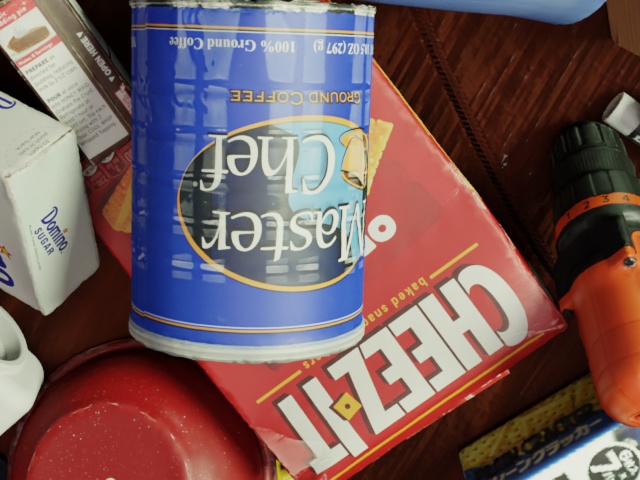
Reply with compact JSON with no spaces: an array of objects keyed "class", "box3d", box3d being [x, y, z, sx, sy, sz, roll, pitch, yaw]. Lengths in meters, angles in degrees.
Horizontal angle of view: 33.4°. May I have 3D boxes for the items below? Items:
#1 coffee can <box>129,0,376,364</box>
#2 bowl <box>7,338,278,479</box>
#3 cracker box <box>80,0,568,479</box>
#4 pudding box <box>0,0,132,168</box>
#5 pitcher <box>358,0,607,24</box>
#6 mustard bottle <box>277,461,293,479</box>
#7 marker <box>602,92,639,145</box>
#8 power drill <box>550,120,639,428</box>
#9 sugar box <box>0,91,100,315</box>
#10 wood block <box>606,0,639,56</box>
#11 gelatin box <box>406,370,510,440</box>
[{"class":"coffee can","box3d":[-0.030,-0.029,0.453,0.103,0.103,0.140,1,101,-3]},{"class":"bowl","box3d":[-0.107,0.134,0.583,0.162,0.055,0.162,-1,84,10]},{"class":"cracker box","box3d":[-0.004,0.001,0.546,0.164,0.072,0.213,-37,95,10]},{"class":"pudding box","box3d":[-0.127,-0.097,0.491,0.039,0.114,0.090,-37,129,-4]},{"class":"pitcher","box3d":[0.008,-0.161,0.426,0.242,0.145,0.149,-1,140,-17]},{"class":"mustard bottle","box3d":[-0.086,0.180,0.634,0.192,0.058,0.096,-27,96,7]},{"class":"marker","box3d":[0.207,-0.039,0.578,0.121,0.020,0.020,33,106,-5]},{"class":"power drill","box3d":[0.200,0.033,0.547,0.187,0.184,0.057,22,134,-21]},{"class":"sugar box","box3d":[-0.187,-0.042,0.499,0.176,0.048,0.093,29,143,22]},{"class":"wood block","box3d":[0.176,-0.194,0.491,0.090,0.091,0.206,-13,110,2]},{"class":"gelatin box","box3d":[0.053,0.059,0.611,0.073,0.030,0.089,-35,108,10]}]
